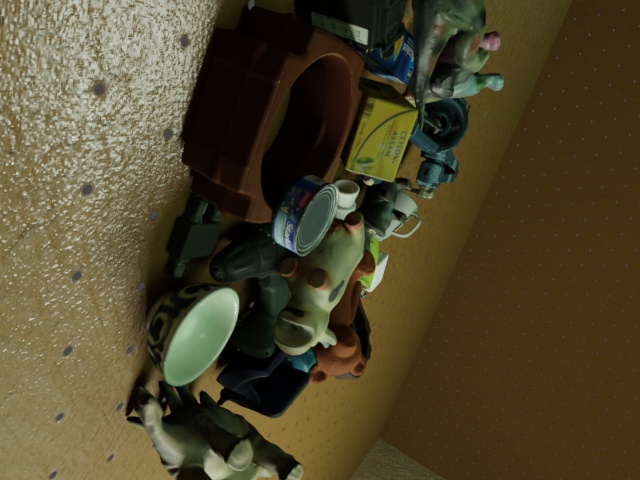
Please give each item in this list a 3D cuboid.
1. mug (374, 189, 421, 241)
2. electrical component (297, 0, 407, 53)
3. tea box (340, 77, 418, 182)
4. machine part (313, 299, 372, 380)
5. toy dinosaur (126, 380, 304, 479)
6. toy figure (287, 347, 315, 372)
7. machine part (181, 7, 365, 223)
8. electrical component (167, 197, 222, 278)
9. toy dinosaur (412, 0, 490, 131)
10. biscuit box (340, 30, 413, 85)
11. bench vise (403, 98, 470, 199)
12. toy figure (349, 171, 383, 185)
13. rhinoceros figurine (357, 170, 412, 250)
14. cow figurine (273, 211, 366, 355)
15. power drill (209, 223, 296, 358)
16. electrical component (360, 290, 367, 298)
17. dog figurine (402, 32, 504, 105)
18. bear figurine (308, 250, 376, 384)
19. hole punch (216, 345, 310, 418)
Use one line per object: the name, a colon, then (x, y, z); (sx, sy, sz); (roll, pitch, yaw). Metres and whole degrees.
mug: (0.147, -0.044, 1.116); (0.107, 0.110, 0.080); (-46, 164, -4)
electrical component: (0.034, -0.270, 0.538); (0.058, 0.115, 0.134); (-53, 159, -31)
tea box: (0.066, -0.153, 0.713); (0.170, 0.068, 0.098); (-97, -157, -63)
machine part: (0.040, 0.173, 1.015); (0.179, 0.056, 0.179); (41, 41, -51)
toy dinosaur: (-0.121, 0.268, 0.687); (0.105, 0.199, 0.470); (-46, 145, -17)
toy figure: (-0.044, 0.213, 0.986); (0.180, 0.089, 0.082); (-15, 98, -67)
machine part: (-0.043, -0.125, 0.572); (0.201, 0.087, 0.200); (-13, 128, -66)
electrical component: (-0.135, -0.003, 0.589); (0.063, 0.021, 0.094); (-5, 119, -67)
toy dinosaur: (0.183, -0.361, 0.708); (0.192, 0.131, 0.404); (17, 94, -47)
biscuit box: (0.082, -0.267, 0.737); (0.202, 0.059, 0.062); (-10, 123, -66)
bench vise: (0.214, -0.196, 1.056); (0.240, 0.129, 0.223); (14, 107, -60)
toy figure: (0.073, -0.131, 0.885); (0.058, 0.064, 0.154); (-28, 160, 16)
rhinoceros figurine: (0.097, -0.058, 0.979); (0.073, 0.112, 0.190); (44, 55, -36)
cow figurine: (-0.003, 0.060, 0.708); (0.195, 0.086, 0.127); (-62, 154, -22)
power drill: (-0.079, 0.061, 0.740); (0.232, 0.086, 0.207); (-41, 143, -51)
electrical component: (0.064, 0.138, 1.213); (0.102, 0.045, 0.078); (-30, 140, -56)
dog figurine: (0.199, -0.294, 0.936); (0.219, 0.192, 0.108); (-21, 123, -19)
bear figurine: (0.028, 0.126, 0.869); (0.132, 0.120, 0.196); (137, -52, -64)
hole punch: (-0.087, 0.193, 0.820); (0.142, 0.116, 0.092); (-44, 136, -51)
